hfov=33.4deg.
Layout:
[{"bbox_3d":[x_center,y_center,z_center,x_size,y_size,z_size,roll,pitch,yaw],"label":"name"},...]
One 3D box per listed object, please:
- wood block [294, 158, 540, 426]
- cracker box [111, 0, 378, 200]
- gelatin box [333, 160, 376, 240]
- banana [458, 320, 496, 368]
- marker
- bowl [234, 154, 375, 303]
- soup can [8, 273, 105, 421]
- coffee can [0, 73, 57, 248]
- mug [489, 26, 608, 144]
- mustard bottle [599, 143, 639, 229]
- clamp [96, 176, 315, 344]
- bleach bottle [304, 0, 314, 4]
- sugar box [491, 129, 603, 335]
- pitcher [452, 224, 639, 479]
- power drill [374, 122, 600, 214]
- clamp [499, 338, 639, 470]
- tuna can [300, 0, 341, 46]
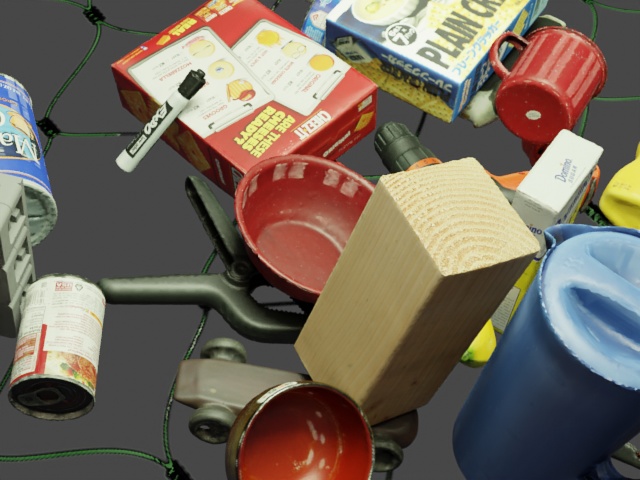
[{"bbox_3d":[0.065,0.046,0.799,0.090,0.206,0.091,-13,57,-31],"label":"wood block"},{"bbox_3d":[-0.074,-0.141,1.053,0.164,0.072,0.214,-39,61,-22],"label":"cracker box"},{"bbox_3d":[0.024,-0.029,1.025,0.089,0.030,0.073,35,55,19],"label":"gelatin box"},{"bbox_3d":[0.120,0.042,0.933,0.037,0.069,0.198,-21,44,8],"label":"banana"},{"bbox_3d":[-0.146,-0.112,0.992,0.020,0.121,0.020,38,18,-15],"label":"marker"},{"bbox_3d":[-0.006,0.001,0.939,0.162,0.055,0.162,14,46,-16],"label":"bowl"},{"bbox_3d":[-0.214,0.087,0.874,0.068,0.068,0.102,3,51,-6],"label":"soup can"},{"bbox_3d":[-0.300,-0.069,0.962,0.102,0.103,0.140,-11,54,-16],"label":"coffee can"},{"bbox_3d":[0.214,-0.156,1.041,0.117,0.093,0.081,41,55,-7],"label":"mug"},{"bbox_3d":[0.368,-0.074,1.094,0.096,0.058,0.191,32,54,16],"label":"mustard bottle"},{"bbox_3d":[-0.073,0.027,0.962,0.210,0.036,0.164,21,51,5],"label":"clamp"},{"bbox_3d":[-0.053,-0.340,1.241,0.251,0.068,0.102,26,53,15],"label":"bleach bottle"},{"bbox_3d":[0.189,-0.002,0.935,0.048,0.176,0.093,31,54,15],"label":"sugar box"},{"bbox_3d":[0.189,0.117,0.795,0.145,0.243,0.149,18,52,-1],"label":"pitcher"},{"bbox_3d":[0.166,-0.067,1.063,0.187,0.057,0.184,-19,56,-20],"label":"power drill"},{"bbox_3d":[0.231,0.126,0.915,0.039,0.120,0.171,19,46,-55],"label":"clamp"},{"bbox_3d":[0.012,-0.228,1.146,0.034,0.086,0.086,30,54,17],"label":"tuna can"}]
